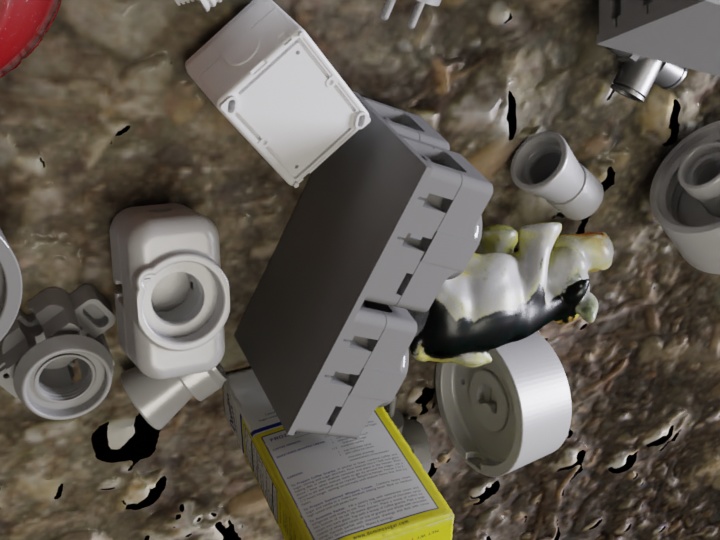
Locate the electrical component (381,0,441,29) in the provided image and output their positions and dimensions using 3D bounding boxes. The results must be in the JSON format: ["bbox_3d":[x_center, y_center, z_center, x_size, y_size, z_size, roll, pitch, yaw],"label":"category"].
[{"bbox_3d":[0.036,-0.176,0.610,0.077,0.043,0.079,10,116,-32],"label":"electrical component"}]

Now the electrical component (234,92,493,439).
[{"bbox_3d":[0.000,0.000,0.671,0.060,0.105,0.186,13,115,-33],"label":"electrical component"}]

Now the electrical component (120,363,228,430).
[{"bbox_3d":[-0.120,0.070,0.697,0.055,0.045,0.045,-34,130,-3],"label":"electrical component"}]

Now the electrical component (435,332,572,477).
[{"bbox_3d":[0.110,0.092,0.793,0.060,0.108,0.108,-11,126,-28],"label":"electrical component"}]

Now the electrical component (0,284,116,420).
[{"bbox_3d":[-0.181,0.052,0.645,0.078,0.057,0.058,-37,131,0],"label":"electrical component"}]

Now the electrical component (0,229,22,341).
[{"bbox_3d":[-0.241,-0.002,0.575,0.108,0.060,0.108,-13,127,-19],"label":"electrical component"}]

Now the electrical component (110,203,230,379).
[{"bbox_3d":[-0.112,0.013,0.634,0.054,0.059,0.095,-8,105,-25],"label":"electrical component"}]

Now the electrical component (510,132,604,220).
[{"bbox_3d":[0.140,-0.062,0.744,0.044,0.044,0.065,-49,134,10],"label":"electrical component"}]

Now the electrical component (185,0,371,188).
[{"bbox_3d":[-0.045,-0.099,0.614,0.062,0.061,0.096,-42,137,2],"label":"electrical component"}]

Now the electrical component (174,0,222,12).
[{"bbox_3d":[-0.066,-0.166,0.565,0.081,0.043,0.043,-36,130,-1],"label":"electrical component"}]

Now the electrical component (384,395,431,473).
[{"bbox_3d":[0.012,0.126,0.803,0.077,0.043,0.079,-8,124,-23],"label":"electrical component"}]

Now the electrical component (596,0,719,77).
[{"bbox_3d":[0.236,-0.170,0.681,0.150,0.089,0.061,6,81,-30],"label":"electrical component"}]

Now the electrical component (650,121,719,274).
[{"bbox_3d":[0.259,-0.058,0.767,0.108,0.108,0.060,-47,124,8],"label":"electrical component"}]
